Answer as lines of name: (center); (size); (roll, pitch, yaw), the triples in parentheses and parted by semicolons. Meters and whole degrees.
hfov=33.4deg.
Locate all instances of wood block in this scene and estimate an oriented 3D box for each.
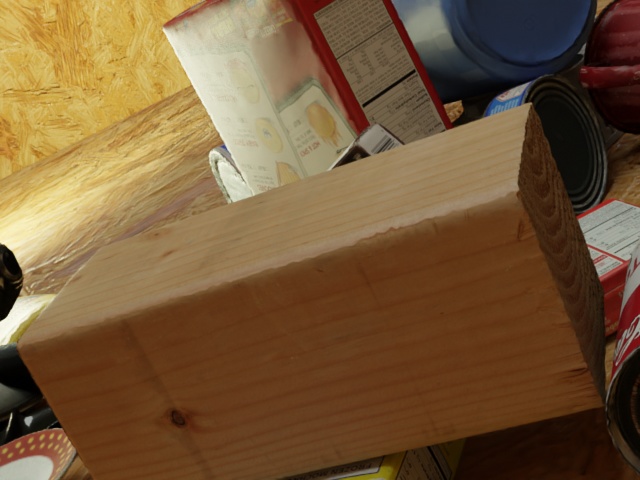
wood block: (-0.001, 0.030, 0.425); (0.206, 0.091, 0.090); (-17, 20, 22)

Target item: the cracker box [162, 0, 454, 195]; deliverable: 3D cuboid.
cracker box: (0.007, -0.072, 0.683); (0.072, 0.213, 0.164); (-37, 17, -27)

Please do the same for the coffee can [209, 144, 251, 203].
coffee can: (-0.009, -0.067, 0.911); (0.140, 0.103, 0.103); (-33, 15, -15)

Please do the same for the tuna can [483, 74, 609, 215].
tuna can: (0.135, -0.054, 0.640); (0.034, 0.086, 0.086); (-16, 19, 46)

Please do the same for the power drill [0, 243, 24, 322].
power drill: (-0.175, 0.104, 0.490); (0.185, 0.187, 0.057); (-25, 14, 18)

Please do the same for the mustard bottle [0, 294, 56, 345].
mustard bottle: (-0.267, 0.084, 0.971); (0.096, 0.058, 0.192); (-35, 16, -28)

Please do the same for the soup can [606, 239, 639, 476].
soup can: (0.140, 0.035, 0.376); (0.069, 0.068, 0.102); (-21, 17, 28)

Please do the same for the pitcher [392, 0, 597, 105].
pitcher: (0.095, -0.157, 0.751); (0.149, 0.145, 0.243); (-49, 17, -10)

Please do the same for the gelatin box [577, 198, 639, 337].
gelatin box: (0.137, 0.014, 0.522); (0.073, 0.030, 0.089); (-29, 15, -5)

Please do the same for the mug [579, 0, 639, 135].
mug: (0.215, -0.109, 0.655); (0.117, 0.093, 0.082); (-11, 11, -25)

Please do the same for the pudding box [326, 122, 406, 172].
pudding box: (0.037, 0.014, 0.501); (0.090, 0.113, 0.039); (-47, -1, 34)

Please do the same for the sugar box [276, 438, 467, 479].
sugar box: (0.003, 0.107, 0.434); (0.093, 0.048, 0.176); (-19, 21, 28)
